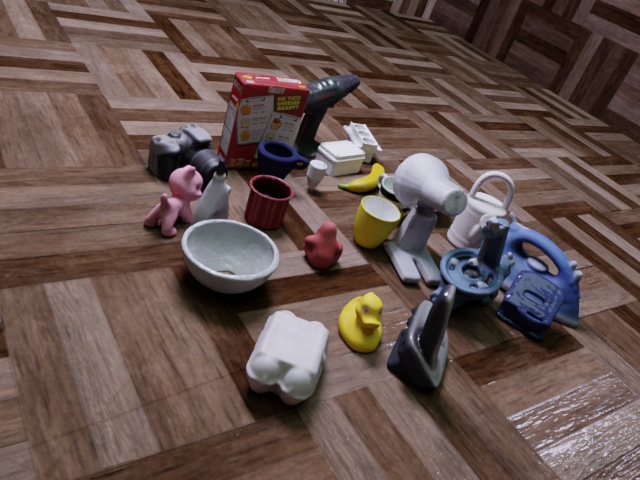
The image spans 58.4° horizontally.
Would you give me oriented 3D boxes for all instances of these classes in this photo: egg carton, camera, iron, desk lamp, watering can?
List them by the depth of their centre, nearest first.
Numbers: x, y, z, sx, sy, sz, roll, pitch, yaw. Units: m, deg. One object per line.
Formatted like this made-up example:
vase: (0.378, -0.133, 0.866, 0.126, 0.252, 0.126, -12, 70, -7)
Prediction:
egg carton: (-0.045, 0.173, 0.854, 0.107, 0.069, 0.150, 20, 33, 0)
desk lamp: (0.220, -0.049, 1.188, 0.118, 0.213, 0.203, 5, 36, -22)
camera: (-0.268, -0.176, 1.213, 0.144, 0.101, 0.136, -18, 48, -44)
iron: (0.475, 0.059, 1.236, 0.257, 0.141, 0.119, 39, 37, 27)
watering can: (0.379, -0.065, 1.316, 0.101, 0.194, 0.172, 8, 34, -17)

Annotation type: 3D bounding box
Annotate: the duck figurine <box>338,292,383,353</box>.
duck figurine: (0.077, 0.127, 0.972, 0.078, 0.086, 0.104, 10, 34, -15)

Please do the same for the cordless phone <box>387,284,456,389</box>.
cordless phone: (0.190, 0.134, 0.930, 0.094, 0.185, 0.148, 24, 33, 6)

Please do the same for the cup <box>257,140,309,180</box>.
cup: (-0.091, -0.161, 1.293, 0.118, 0.095, 0.091, 14, 33, -10)

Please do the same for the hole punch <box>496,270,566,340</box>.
hole punch: (0.427, 0.129, 1.154, 0.108, 0.091, 0.101, 31, 34, 17)

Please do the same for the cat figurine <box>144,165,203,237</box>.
cat figurine: (-0.264, -0.086, 1.069, 0.067, 0.118, 0.128, 25, 33, 8)

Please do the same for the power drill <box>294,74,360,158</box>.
power drill: (-0.001, -0.324, 1.475, 0.075, 0.208, 0.230, 38, 37, 26)

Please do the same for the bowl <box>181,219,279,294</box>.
bowl: (-0.158, 0.040, 0.982, 0.167, 0.075, 0.167, 14, 33, -9)

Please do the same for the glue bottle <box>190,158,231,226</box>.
glue bottle: (-0.191, -0.072, 1.036, 0.037, 0.173, 0.078, 32, 34, 17)

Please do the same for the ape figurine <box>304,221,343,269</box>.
ape figurine: (0.010, 0.004, 1.110, 0.078, 0.092, 0.076, 20, 33, 0)

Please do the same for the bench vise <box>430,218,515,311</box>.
bench vise: (0.314, 0.034, 1.113, 0.121, 0.220, 0.208, 33, 35, 19)
